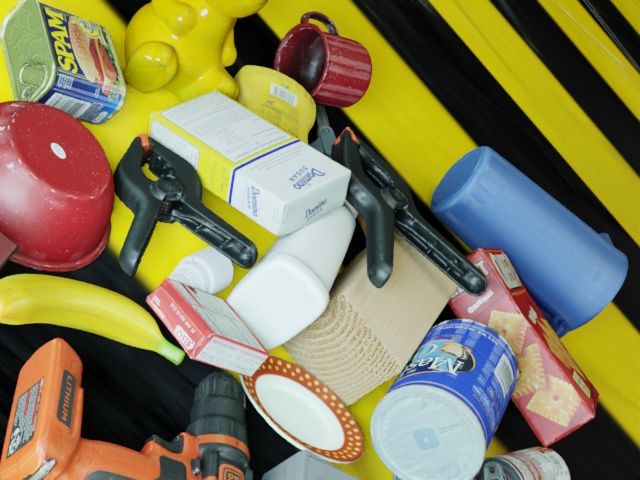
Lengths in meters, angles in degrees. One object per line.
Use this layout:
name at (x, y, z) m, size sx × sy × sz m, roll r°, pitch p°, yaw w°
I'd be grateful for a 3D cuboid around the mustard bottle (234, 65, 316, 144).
mustard bottle at (-0.054, -0.097, 1.099) m, size 0.096 × 0.058 × 0.191 m, roll 27°, pitch 39°, yaw -21°

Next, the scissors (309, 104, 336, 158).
scissors at (-0.009, -0.115, 1.208) m, size 0.096 × 0.016 × 0.202 m, roll -5°, pitch 39°, yaw -24°

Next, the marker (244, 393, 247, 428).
marker at (-0.066, 0.175, 0.852) m, size 0.020 × 0.020 × 0.121 m, roll 27°, pitch 40°, yaw -34°

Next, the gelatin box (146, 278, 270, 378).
gelatin box at (-0.092, 0.073, 0.875) m, size 0.073 × 0.030 × 0.089 m, roll 46°, pitch 10°, yaw 33°

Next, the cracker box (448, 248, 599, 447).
cracker box at (0.224, 0.112, 1.190) m, size 0.214 × 0.072 × 0.164 m, roll 58°, pitch 13°, yaw 10°

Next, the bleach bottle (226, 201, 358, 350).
bleach bottle at (-0.007, 0.001, 1.021) m, size 0.068 × 0.103 × 0.250 m, roll 45°, pitch 33°, yaw -8°

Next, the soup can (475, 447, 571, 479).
soup can at (0.201, 0.246, 1.073) m, size 0.102 × 0.069 × 0.068 m, roll 3°, pitch 56°, yaw -51°

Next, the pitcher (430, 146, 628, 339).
pitcher at (0.254, 0.004, 1.340) m, size 0.242 × 0.145 × 0.149 m, roll 39°, pitch 21°, yaw -13°

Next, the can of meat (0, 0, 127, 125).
can of meat at (-0.226, -0.156, 0.946) m, size 0.083 × 0.058 × 0.102 m, roll 13°, pitch 49°, yaw -49°

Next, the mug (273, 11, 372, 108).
mug at (0.004, -0.210, 1.241) m, size 0.081 × 0.093 × 0.117 m, roll 5°, pitch 70°, yaw -43°

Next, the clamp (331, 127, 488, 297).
clamp at (0.061, -0.027, 1.033) m, size 0.164 × 0.036 × 0.210 m, roll 1°, pitch 49°, yaw -52°

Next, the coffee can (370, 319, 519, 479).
coffee can at (0.117, 0.147, 0.974) m, size 0.103 × 0.103 × 0.140 m, roll 50°, pitch 31°, yaw -3°

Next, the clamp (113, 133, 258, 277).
clamp at (-0.141, -0.029, 0.922) m, size 0.120 × 0.039 × 0.172 m, roll -5°, pitch 42°, yaw -39°

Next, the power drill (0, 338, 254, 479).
power drill at (-0.128, 0.144, 0.770) m, size 0.187 × 0.057 × 0.184 m, roll 31°, pitch 35°, yaw -28°

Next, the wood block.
wood block at (0.055, 0.066, 1.048) m, size 0.091 × 0.090 × 0.205 m, roll 50°, pitch 31°, yaw -3°

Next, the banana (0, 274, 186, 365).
banana at (-0.180, 0.051, 0.786) m, size 0.070 × 0.037 × 0.197 m, roll 23°, pitch 1°, yaw 37°

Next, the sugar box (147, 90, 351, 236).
sugar box at (-0.068, -0.074, 0.986) m, size 0.176 × 0.048 × 0.093 m, roll 36°, pitch 42°, yaw 26°

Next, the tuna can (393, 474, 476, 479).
tuna can at (0.110, 0.229, 1.008) m, size 0.086 × 0.034 × 0.086 m, roll 32°, pitch 37°, yaw -29°

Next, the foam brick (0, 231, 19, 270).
foam brick at (-0.255, 0.022, 0.734) m, size 0.051 × 0.053 × 0.078 m, roll 43°, pitch 34°, yaw -14°

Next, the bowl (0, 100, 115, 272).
bowl at (-0.221, -0.056, 0.854) m, size 0.162 × 0.055 × 0.162 m, roll 32°, pitch 37°, yaw -28°
